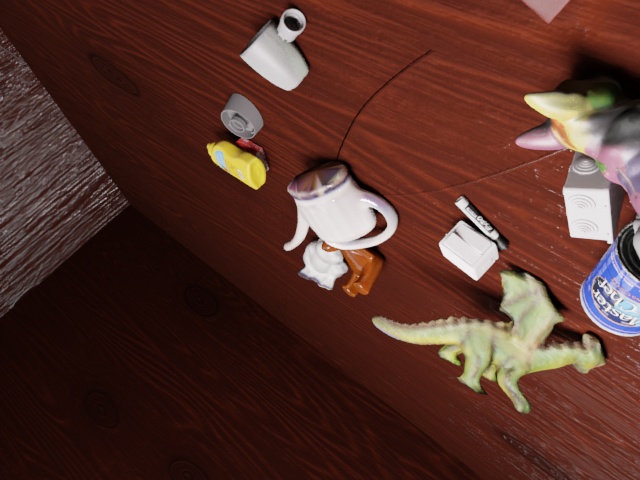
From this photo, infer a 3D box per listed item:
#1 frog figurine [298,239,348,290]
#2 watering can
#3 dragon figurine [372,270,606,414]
[{"bbox_3d":[0.020,0.042,1.446,0.139,0.123,0.156,38,124,34],"label":"frog figurine"},{"bbox_3d":[0.004,-0.058,1.152,0.346,0.106,0.221,-9,127,37],"label":"watering can"},{"bbox_3d":[0.324,0.160,0.956,0.411,0.240,0.123,26,-163,5],"label":"dragon figurine"}]
